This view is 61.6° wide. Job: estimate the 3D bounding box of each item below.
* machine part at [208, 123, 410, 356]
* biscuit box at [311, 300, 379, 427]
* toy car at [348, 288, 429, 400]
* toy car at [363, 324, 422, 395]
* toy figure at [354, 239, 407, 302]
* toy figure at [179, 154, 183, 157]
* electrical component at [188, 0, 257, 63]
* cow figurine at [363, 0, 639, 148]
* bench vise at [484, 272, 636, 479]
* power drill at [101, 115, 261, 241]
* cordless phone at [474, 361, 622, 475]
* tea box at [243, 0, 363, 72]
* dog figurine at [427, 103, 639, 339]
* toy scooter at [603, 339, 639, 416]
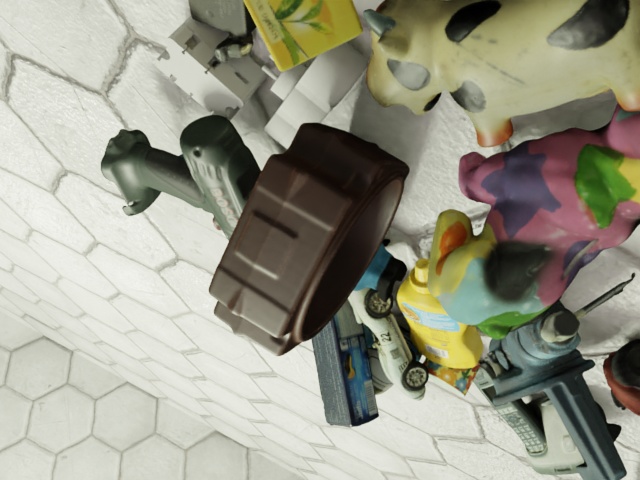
[{"bbox_3d":[-0.001,-0.002,0.513,0.087,0.201,0.201,30,-165,13],"label":"machine part"},{"bbox_3d":[0.030,0.165,0.782,0.063,0.059,0.202,-16,82,49],"label":"biscuit box"},{"bbox_3d":[0.090,0.129,0.734,0.201,0.056,0.073,64,177,-11],"label":"toy car"},{"bbox_3d":[0.093,0.190,0.841,0.109,0.103,0.161,34,151,-8],"label":"toy car"},{"bbox_3d":[0.017,0.005,0.660,0.180,0.082,0.089,25,133,21],"label":"toy figure"},{"bbox_3d":[-0.129,-0.056,0.717,0.154,0.058,0.064,32,170,-6],"label":"toy figure"},{"bbox_3d":[-0.085,-0.209,0.468,0.078,0.045,0.102,24,149,7],"label":"electrical component"},{"bbox_3d":[0.115,-0.134,0.370,0.195,0.085,0.127,-7,131,41],"label":"cow figurine"},{"bbox_3d":[0.258,0.156,0.577,0.223,0.129,0.240,106,144,-67],"label":"bench vise"},{"bbox_3d":[-0.138,-0.042,0.615,0.208,0.086,0.231,22,147,28],"label":"power drill"},{"bbox_3d":[0.306,0.233,0.759,0.184,0.089,0.146,47,150,8],"label":"cordless phone"},{"bbox_3d":[-0.038,-0.213,0.356,0.068,0.098,0.169,-25,130,8],"label":"tea box"},{"bbox_3d":[0.192,-0.018,0.383,0.108,0.191,0.219,27,164,-23],"label":"dog figurine"},{"bbox_3d":[0.404,0.178,0.588,0.184,0.075,0.135,11,143,21],"label":"toy scooter"}]
